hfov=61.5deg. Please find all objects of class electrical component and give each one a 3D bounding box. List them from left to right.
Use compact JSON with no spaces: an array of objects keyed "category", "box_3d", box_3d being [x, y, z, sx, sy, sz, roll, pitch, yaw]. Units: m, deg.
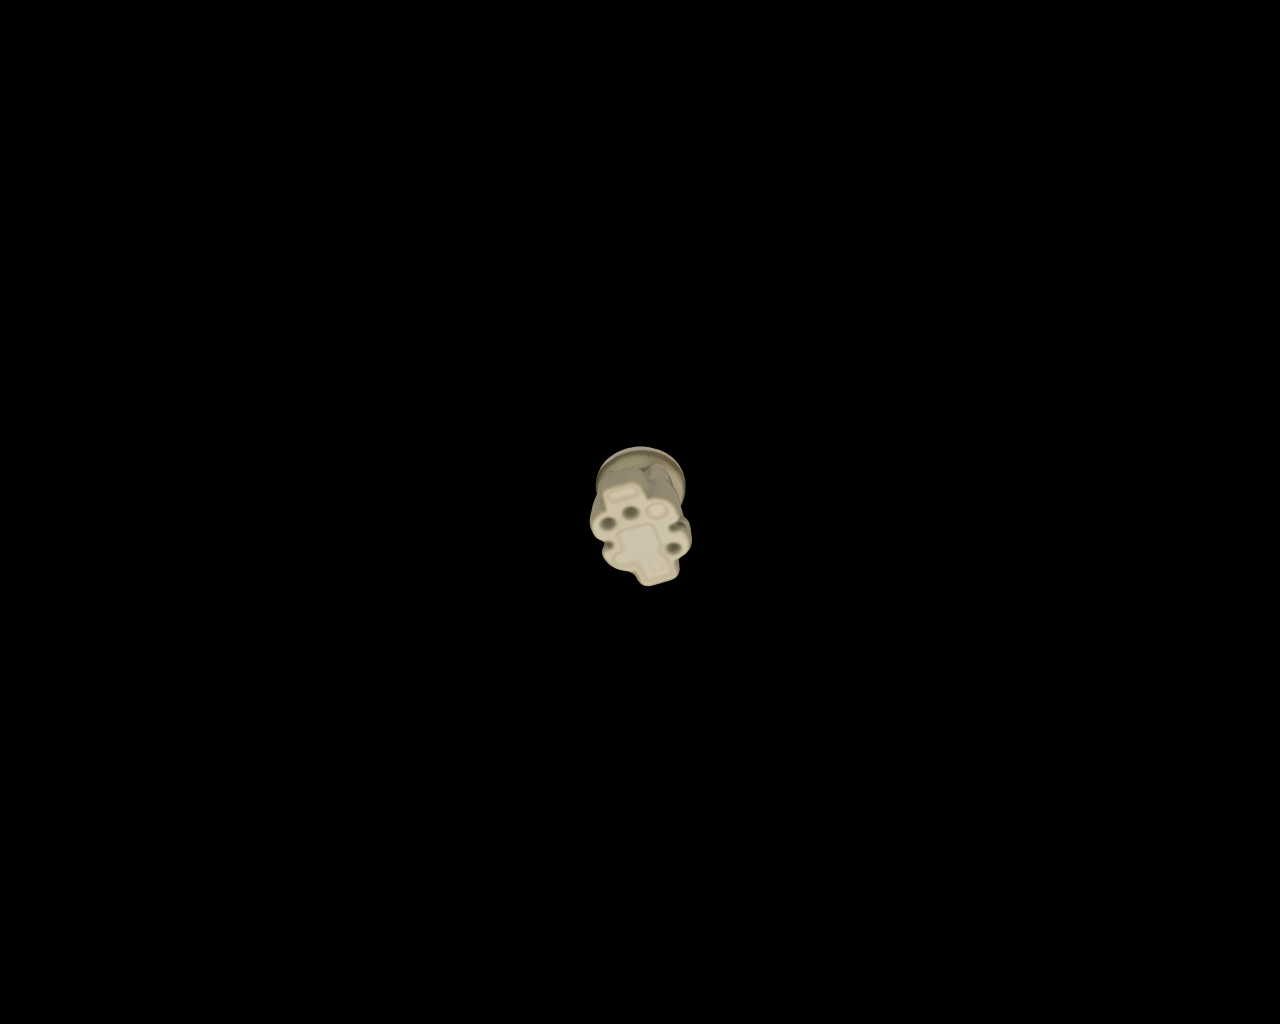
[{"category":"electrical component","box_3d":[0.001,-0.003,0.650,0.058,0.078,0.057,-15,36,11]}]
